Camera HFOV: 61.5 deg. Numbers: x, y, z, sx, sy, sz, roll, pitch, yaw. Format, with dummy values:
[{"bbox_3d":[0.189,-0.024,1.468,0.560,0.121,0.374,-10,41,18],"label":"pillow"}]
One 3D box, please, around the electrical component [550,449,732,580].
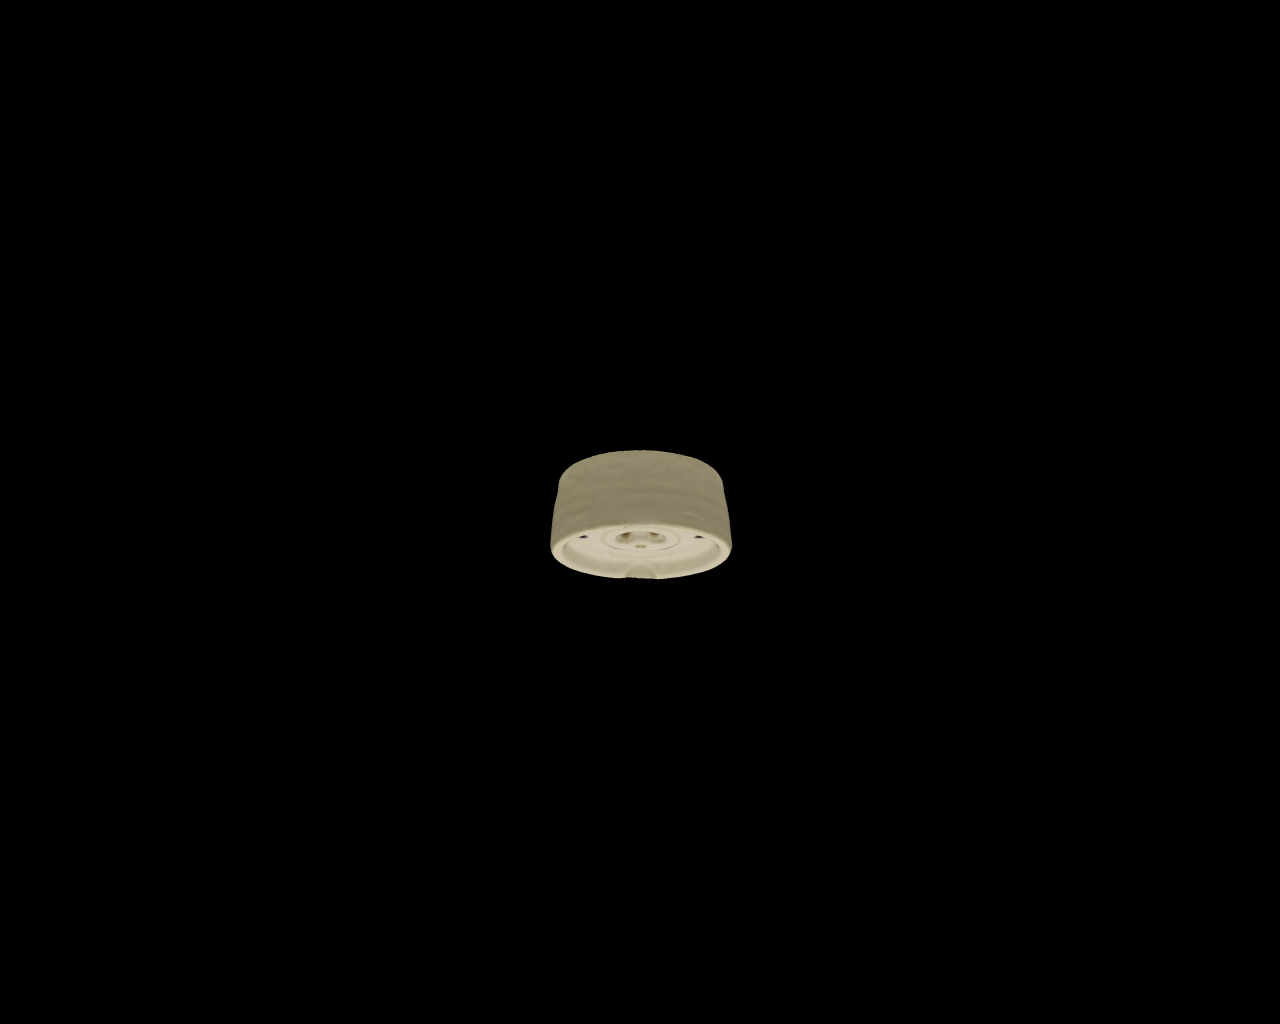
[{"bbox_3d":[0.001,-0.003,0.650,0.108,0.060,0.108,0,-20,0],"label":"electrical component"}]
